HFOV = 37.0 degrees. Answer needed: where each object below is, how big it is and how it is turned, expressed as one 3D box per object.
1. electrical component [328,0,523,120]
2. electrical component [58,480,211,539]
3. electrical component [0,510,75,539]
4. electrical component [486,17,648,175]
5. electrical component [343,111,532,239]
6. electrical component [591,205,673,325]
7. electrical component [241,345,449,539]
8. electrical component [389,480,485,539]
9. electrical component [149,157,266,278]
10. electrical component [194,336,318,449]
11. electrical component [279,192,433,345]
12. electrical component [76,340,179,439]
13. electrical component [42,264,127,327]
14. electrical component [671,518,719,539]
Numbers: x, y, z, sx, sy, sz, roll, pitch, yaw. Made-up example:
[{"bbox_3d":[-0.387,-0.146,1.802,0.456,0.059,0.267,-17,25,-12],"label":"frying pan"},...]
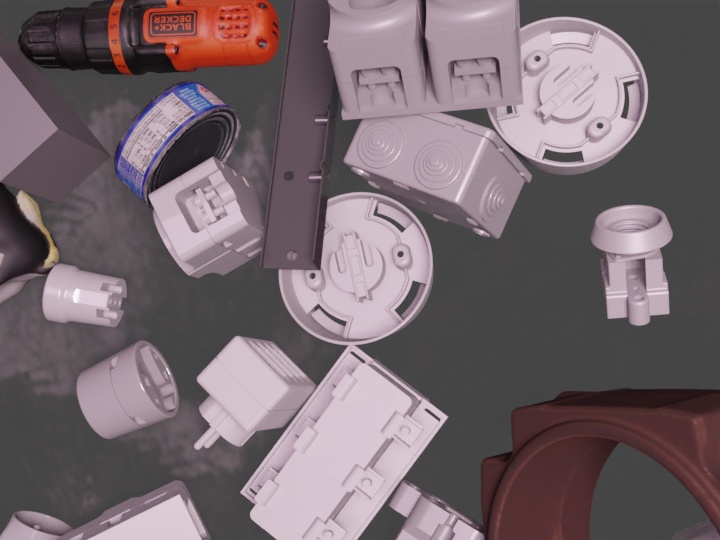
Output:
[{"bbox_3d":[0.042,-0.182,0.658,0.105,0.060,0.186,-4,51,10],"label":"electrical component"},{"bbox_3d":[-0.175,0.222,0.674,0.186,0.060,0.105,-25,95,-7],"label":"electrical component"},{"bbox_3d":[-0.242,0.199,0.724,0.079,0.043,0.077,21,88,12],"label":"electrical component"},{"bbox_3d":[0.130,-0.108,0.678,0.099,0.064,0.099,-1,83,10],"label":"electrical component"},{"bbox_3d":[0.048,-0.063,0.666,0.100,0.100,0.048,23,87,27],"label":"electrical component"},{"bbox_3d":[0.167,-0.007,0.658,0.048,0.066,0.055,-5,116,10],"label":"electrical component"},{"bbox_3d":[-0.013,0.118,0.680,0.079,0.063,0.121,37,91,12],"label":"electrical component"},{"bbox_3d":[0.046,0.176,0.667,0.078,0.058,0.057,30,87,12],"label":"electrical component"},{"bbox_3d":[-0.096,-0.031,0.698,0.056,0.089,0.050,-30,80,6],"label":"electrical component"},{"bbox_3d":[-0.076,0.086,0.685,0.047,0.083,0.075,44,93,12],"label":"electrical component"},{"bbox_3d":[0.000,0.000,0.690,0.099,0.064,0.099,-1,84,10],"label":"electrical component"},{"bbox_3d":[-0.155,0.081,0.716,0.047,0.055,0.055,-24,80,11],"label":"electrical component"},{"bbox_3d":[-0.188,0.019,0.737,0.046,0.040,0.040,9,86,6],"label":"electrical component"},{"bbox_3d":[0.225,0.195,0.630,0.054,0.059,0.095,-26,80,7],"label":"electrical component"}]
